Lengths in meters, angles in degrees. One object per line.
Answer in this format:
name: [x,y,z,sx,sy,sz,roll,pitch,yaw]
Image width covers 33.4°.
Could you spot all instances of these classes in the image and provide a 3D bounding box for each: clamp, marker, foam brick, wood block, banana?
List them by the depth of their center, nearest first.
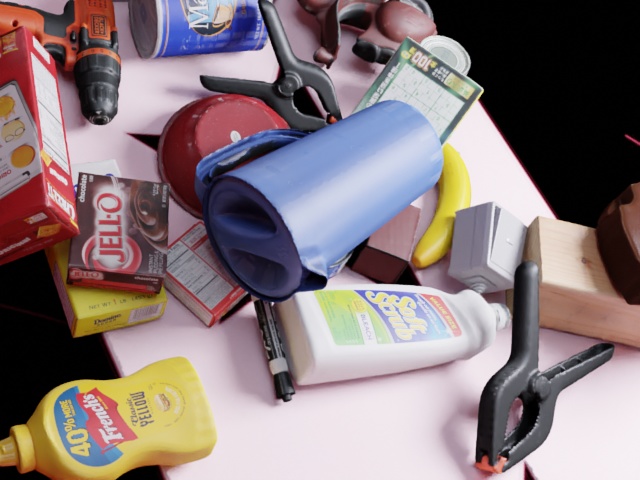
marker: [-0.047,0.102,1.057,0.020,0.020,0.121,-6,67,-24]
clamp: [0.211,0.137,1.086,0.164,0.036,0.209,49,65,-23]
foam brick: [0.072,-0.001,1.159,0.051,0.053,0.078,21,52,-5]
wood block: [0.320,0.051,1.191,0.206,0.090,0.091,13,55,-12]
clamp: [-0.038,-0.189,1.217,0.171,0.120,0.039,28,14,-18]
banana: [0.140,-0.046,1.228,0.069,0.037,0.197,5,54,-1]

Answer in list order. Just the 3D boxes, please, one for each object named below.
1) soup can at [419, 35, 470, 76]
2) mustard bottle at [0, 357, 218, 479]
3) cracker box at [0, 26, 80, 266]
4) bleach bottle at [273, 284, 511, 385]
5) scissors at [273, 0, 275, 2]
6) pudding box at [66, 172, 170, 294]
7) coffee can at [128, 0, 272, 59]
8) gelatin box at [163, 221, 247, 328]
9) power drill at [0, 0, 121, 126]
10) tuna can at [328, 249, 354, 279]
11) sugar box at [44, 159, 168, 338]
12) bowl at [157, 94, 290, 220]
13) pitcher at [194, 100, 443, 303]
soup can: [0.130,-0.186,1.276,0.068,0.102,0.068,10,55,-14]
mustard bottle: [-0.194,0.167,0.943,0.191,0.058,0.096,-11,61,-26]
cracker box: [-0.324,-0.077,1.011,0.164,0.072,0.214,-21,61,9]
bleach bottle: [0.083,0.085,1.100,0.250,0.068,0.102,-5,57,-26]
scissors: [-0.121,-0.318,1.297,0.096,0.016,0.201,51,39,6]
pudding box: [-0.191,-0.007,1.016,0.090,0.039,0.113,7,52,-15]
coffee can: [-0.139,-0.265,1.231,0.140,0.103,0.103,-9,61,-26]
gelatin box: [-0.117,0.034,1.081,0.089,0.030,0.073,40,55,9]
power drill: [-0.310,-0.205,1.158,0.187,0.057,0.184,5,52,-21]
tuna can: [-0.007,0.001,1.140,0.086,0.034,0.086,10,54,-14]
sugar box: [-0.222,0.004,1.052,0.093,0.048,0.176,-12,63,-27]
bowl: [-0.092,-0.098,1.144,0.162,0.055,0.162,5,67,-12]
pitcher: [0.003,-0.056,1.069,0.242,0.145,0.149,-33,104,-36]
